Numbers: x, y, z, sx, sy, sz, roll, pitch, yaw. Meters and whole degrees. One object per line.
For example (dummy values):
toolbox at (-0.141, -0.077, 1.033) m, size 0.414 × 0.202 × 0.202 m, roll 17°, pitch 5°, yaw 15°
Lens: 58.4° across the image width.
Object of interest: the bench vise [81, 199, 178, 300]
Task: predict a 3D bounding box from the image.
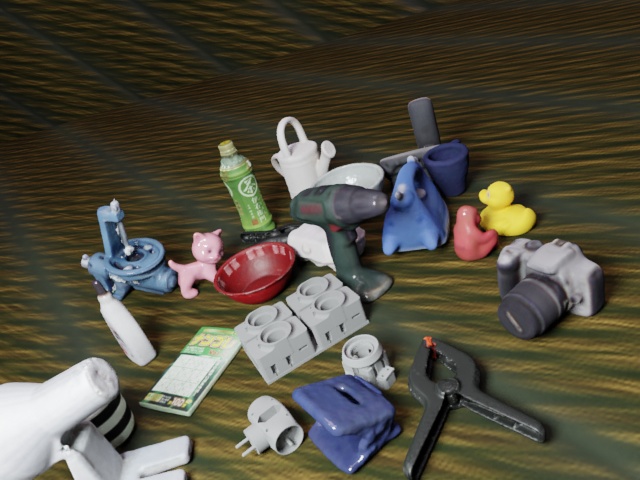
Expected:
bench vise at (-0.416, 0.028, 1.159) m, size 0.207 × 0.220 × 0.121 m, roll -14°, pitch 30°, yaw 10°

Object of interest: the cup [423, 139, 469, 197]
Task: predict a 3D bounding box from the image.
cup at (0.267, -0.144, 1.166) m, size 0.091 × 0.095 × 0.118 m, roll 2°, pitch 36°, yaw 34°

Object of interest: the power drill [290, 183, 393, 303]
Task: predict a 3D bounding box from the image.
power drill at (0.049, -0.003, 0.945) m, size 0.076 × 0.209 × 0.228 m, roll -38°, pitch 34°, yaw -29°

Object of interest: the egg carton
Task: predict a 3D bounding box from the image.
egg carton at (0.010, 0.004, 1.098) m, size 0.149 × 0.069 × 0.107 m, roll 13°, pitch 43°, yaw 44°

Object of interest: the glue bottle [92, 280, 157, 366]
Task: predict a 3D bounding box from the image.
glue bottle at (-0.344, 0.137, 0.981) m, size 0.077 × 0.173 × 0.037 m, roll 13°, pitch 43°, yaw 44°

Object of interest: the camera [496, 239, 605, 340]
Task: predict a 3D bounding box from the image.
camera at (0.297, 0.063, 0.796) m, size 0.137 × 0.101 × 0.142 m, roll -34°, pitch 33°, yaw -24°

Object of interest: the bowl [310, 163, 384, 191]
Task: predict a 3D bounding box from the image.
bowl at (0.064, -0.096, 1.228) m, size 0.167 × 0.075 × 0.167 m, roll -15°, pitch 30°, yaw 9°

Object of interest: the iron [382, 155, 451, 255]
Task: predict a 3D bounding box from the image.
iron at (0.174, -0.083, 1.072) m, size 0.118 × 0.142 × 0.258 m, roll -8°, pitch 32°, yaw 20°

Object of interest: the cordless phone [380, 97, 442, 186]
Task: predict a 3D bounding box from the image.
cordless phone at (0.193, -0.209, 1.227) m, size 0.147 × 0.185 × 0.094 m, roll -14°, pitch 30°, yaw 10°

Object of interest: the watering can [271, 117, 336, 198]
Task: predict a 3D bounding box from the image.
watering can at (-0.042, -0.196, 1.335) m, size 0.172 × 0.194 × 0.101 m, roll -11°, pitch 31°, yaw 15°

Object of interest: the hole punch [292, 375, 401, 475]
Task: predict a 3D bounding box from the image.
hole punch at (0.032, 0.212, 0.715) m, size 0.101 × 0.091 × 0.108 m, roll -34°, pitch 32°, yaw -23°

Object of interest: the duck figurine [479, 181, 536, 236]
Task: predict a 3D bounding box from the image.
duck figurine at (0.323, -0.060, 1.001) m, size 0.078 × 0.086 × 0.104 m, roll -37°, pitch 34°, yaw -28°

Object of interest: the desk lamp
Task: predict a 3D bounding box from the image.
desk lamp at (-0.299, 0.250, 0.724) m, size 0.203 × 0.214 × 0.117 m, roll -18°, pitch 30°, yaw 3°

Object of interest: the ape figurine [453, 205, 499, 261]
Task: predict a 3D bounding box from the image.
ape figurine at (0.255, -0.017, 0.964) m, size 0.076 × 0.092 × 0.077 m, roll -29°, pitch 31°, yaw -17°

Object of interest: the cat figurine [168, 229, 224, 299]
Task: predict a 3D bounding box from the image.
cat figurine at (-0.239, 0.036, 1.143) m, size 0.128 × 0.118 × 0.067 m, roll -27°, pitch 30°, yaw -13°
